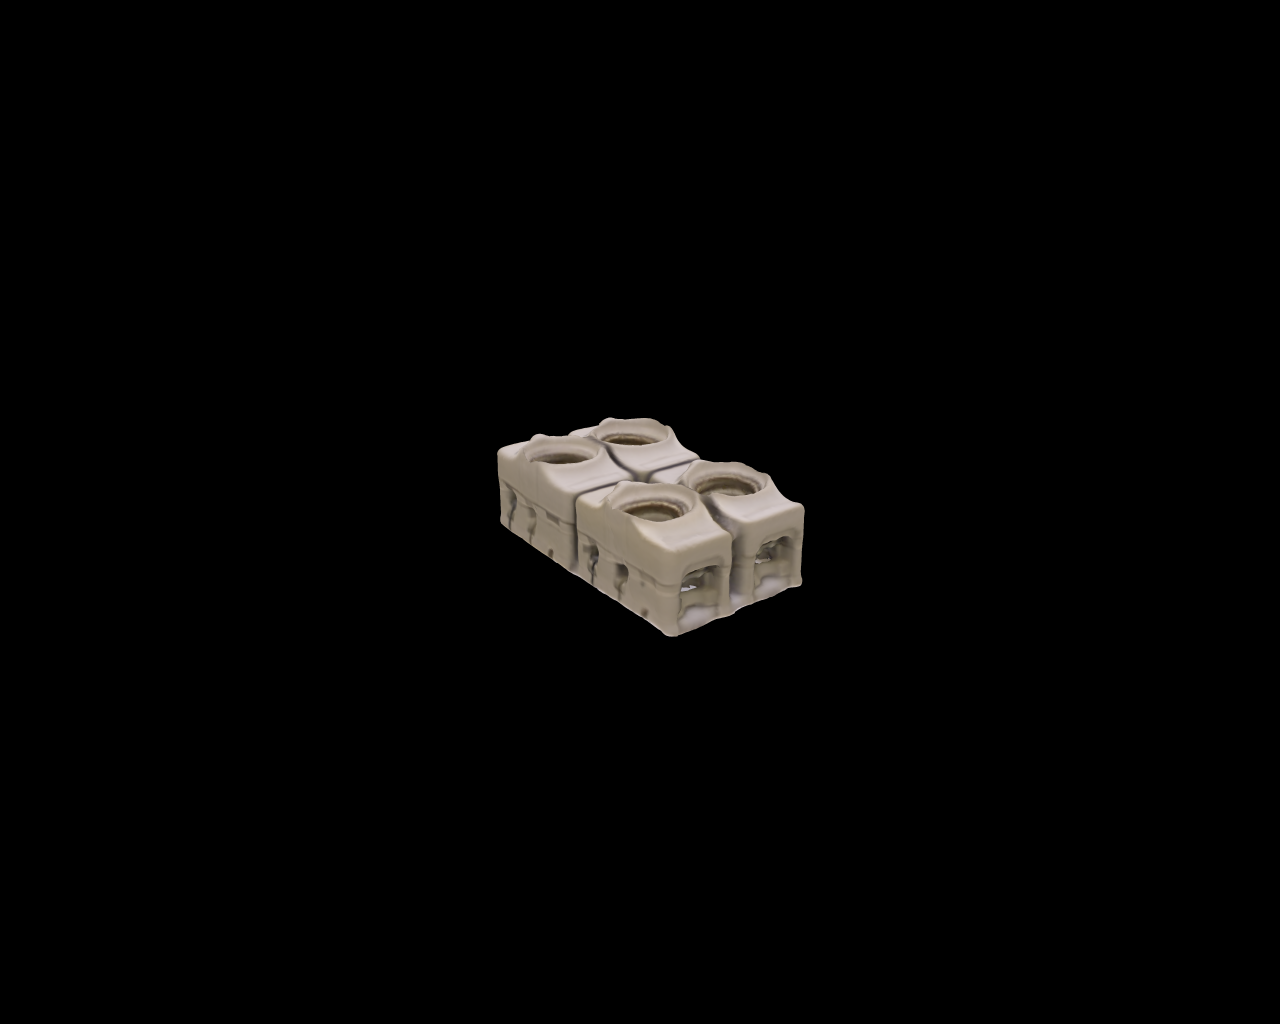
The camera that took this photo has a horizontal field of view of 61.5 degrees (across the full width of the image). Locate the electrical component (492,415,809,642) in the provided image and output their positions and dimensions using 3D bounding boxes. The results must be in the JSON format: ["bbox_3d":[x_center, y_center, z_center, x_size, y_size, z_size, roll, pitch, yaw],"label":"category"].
[{"bbox_3d":[0.001,-0.003,0.650,0.105,0.060,0.186,-17,29,-32],"label":"electrical component"}]
